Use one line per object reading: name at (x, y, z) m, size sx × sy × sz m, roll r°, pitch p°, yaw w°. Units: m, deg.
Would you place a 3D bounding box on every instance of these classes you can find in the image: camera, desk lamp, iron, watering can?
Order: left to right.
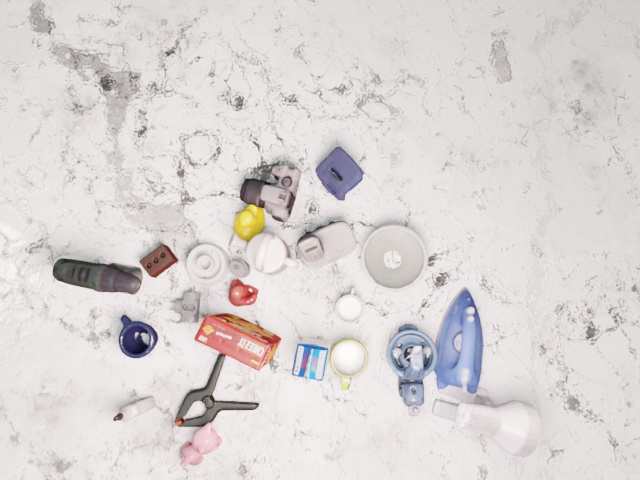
watering can at (-0.138, 0.032, 1.401) m, size 0.172 × 0.194 × 0.101 m, roll -1°, pitch 84°, yaw 3°
camera at (-0.129, -0.130, 1.465) m, size 0.136 × 0.101 × 0.143 m, roll 15°, pitch 85°, yaw 4°
iron at (0.348, 0.242, 1.384) m, size 0.118 × 0.141 × 0.258 m, roll 6°, pitch 84°, yaw 4°
desk lamp at (0.380, 0.410, 1.328) m, size 0.203 × 0.213 × 0.118 m, roll 14°, pitch 85°, yaw 4°

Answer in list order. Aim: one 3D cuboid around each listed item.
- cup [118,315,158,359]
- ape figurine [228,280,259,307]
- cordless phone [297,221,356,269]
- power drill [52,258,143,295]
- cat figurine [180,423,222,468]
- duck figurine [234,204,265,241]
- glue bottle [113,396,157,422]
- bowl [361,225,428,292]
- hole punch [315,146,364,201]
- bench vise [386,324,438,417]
cup at (-0.454, 0.239, 1.444) m, size 0.091 × 0.095 × 0.118 m, roll -35°, pitch 83°, yaw -1°
ape figurine at (-0.201, 0.134, 1.445) m, size 0.076 × 0.092 × 0.078 m, roll -31°, pitch 83°, yaw -1°
cordless phone at (0.013, 0.005, 1.402) m, size 0.147 × 0.185 × 0.094 m, roll -27°, pitch 83°, yaw 0°
power drill at (-0.517, 0.092, 1.405) m, size 0.229 × 0.208 × 0.076 m, roll 9°, pitch 84°, yaw 4°
cat figurine at (-0.292, 0.503, 1.397) m, size 0.067 × 0.118 × 0.128 m, roll 45°, pitch 88°, yaw 6°
duck figurine at (-0.186, -0.046, 1.466) m, size 0.077 × 0.086 × 0.104 m, roll 27°, pitch 86°, yaw 5°
glue bottle at (-0.459, 0.416, 1.386) m, size 0.078 × 0.173 × 0.037 m, roll -24°, pitch 83°, yaw 0°
bowl at (0.185, 0.048, 1.445) m, size 0.167 × 0.075 × 0.167 m, roll 0°, pitch 84°, yaw 3°
hole punch at (0.050, -0.168, 1.466) m, size 0.101 × 0.091 × 0.108 m, roll -42°, pitch 84°, yaw -2°
bench vise at (0.230, 0.306, 1.343) m, size 0.121 × 0.220 × 0.207 m, roll -20°, pitch 83°, yaw 1°
